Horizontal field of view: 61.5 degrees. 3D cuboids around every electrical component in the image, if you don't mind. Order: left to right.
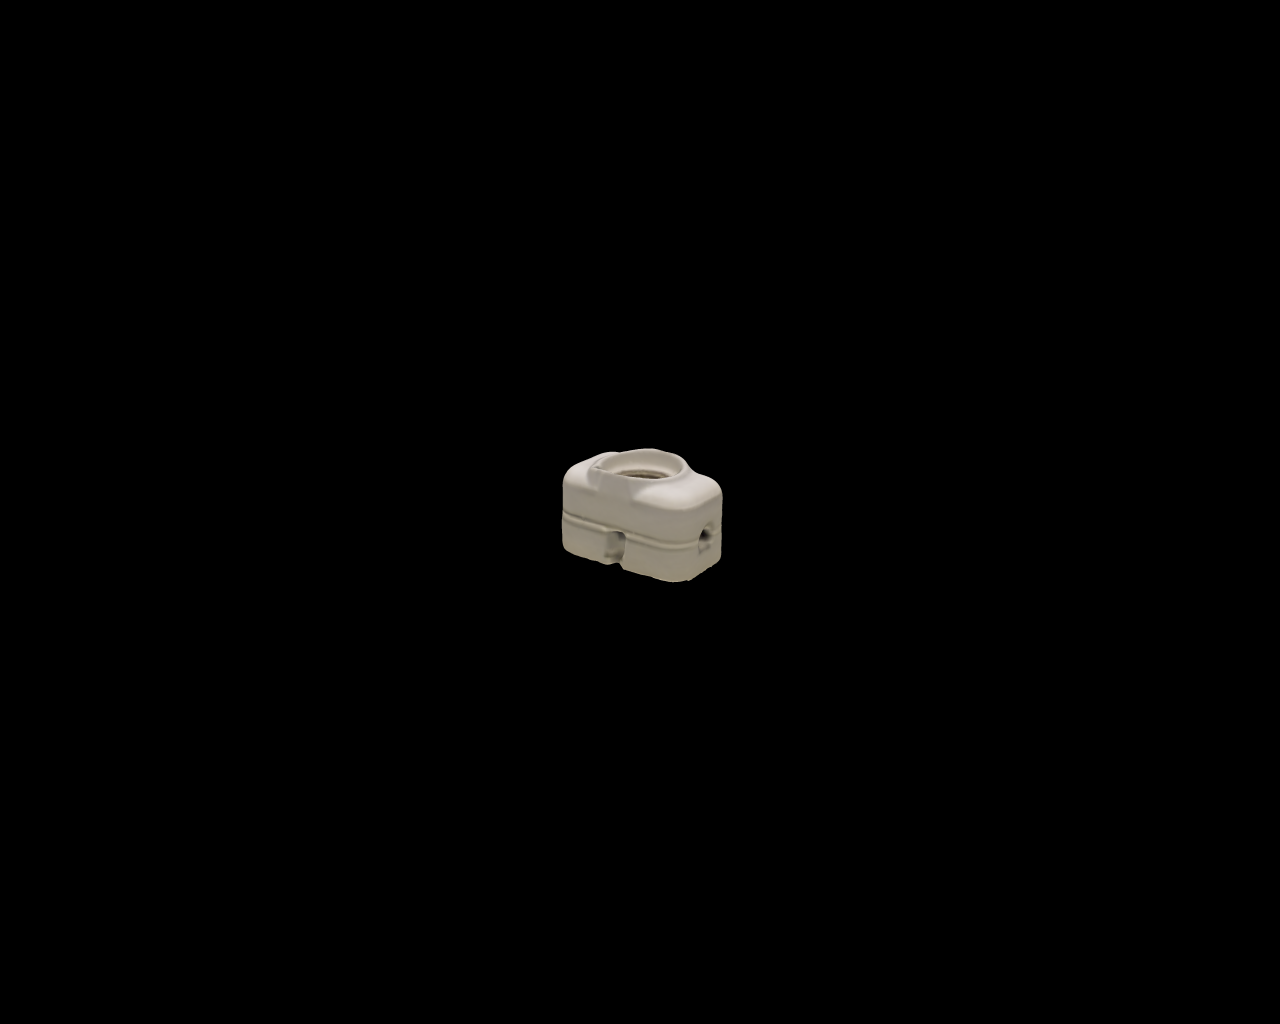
[{"bbox_3d":[0.001,-0.003,0.650,0.095,0.059,0.054,16,27,34],"label":"electrical component"}]
